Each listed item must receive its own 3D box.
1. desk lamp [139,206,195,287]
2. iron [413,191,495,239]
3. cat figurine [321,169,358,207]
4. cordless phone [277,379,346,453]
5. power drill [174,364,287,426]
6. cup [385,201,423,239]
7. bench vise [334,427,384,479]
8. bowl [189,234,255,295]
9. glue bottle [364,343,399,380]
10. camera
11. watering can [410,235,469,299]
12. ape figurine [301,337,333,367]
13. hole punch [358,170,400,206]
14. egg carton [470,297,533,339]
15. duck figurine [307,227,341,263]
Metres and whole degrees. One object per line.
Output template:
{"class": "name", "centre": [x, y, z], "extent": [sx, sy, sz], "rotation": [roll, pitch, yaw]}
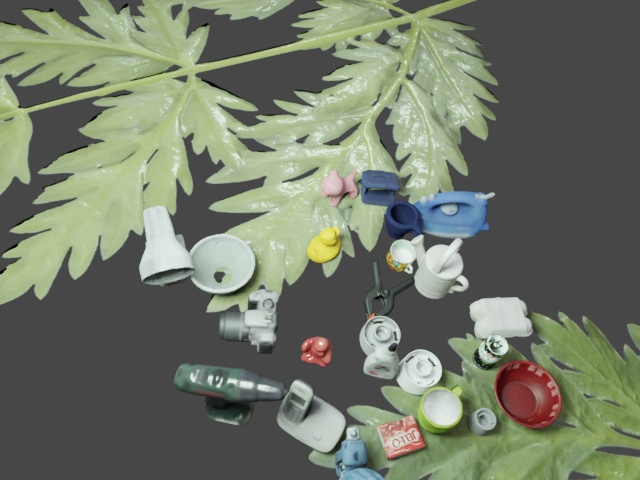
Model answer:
{"class": "desk lamp", "centre": [-0.368, 0.031, 1.356], "extent": [0.118, 0.213, 0.203], "rotation": [-13, 60, -15]}
{"class": "iron", "centre": [0.345, -0.088, 1.568], "extent": [0.258, 0.141, 0.118], "rotation": [0, 58, -7]}
{"class": "cat figurine", "centre": [0.051, -0.154, 1.585], "extent": [0.128, 0.118, 0.067], "rotation": [-28, 65, -22]}
{"class": "cordless phone", "centre": [-0.013, 0.365, 1.210], "extent": [0.147, 0.185, 0.094], "rotation": [26, 58, 9]}
{"class": "power drill", "centre": [-0.185, 0.322, 1.200], "extent": [0.229, 0.208, 0.075], "rotation": [11, 57, 0]}
{"class": "cup", "centre": [0.225, -0.037, 1.547], "extent": [0.092, 0.095, 0.117], "rotation": [-36, 69, -25]}
{"class": "bench vise", "centre": [0.070, 0.476, 1.130], "extent": [0.122, 0.220, 0.207], "rotation": [-17, 62, -17]}
{"class": "bowl", "centre": [-0.245, 0.073, 1.428], "extent": [0.167, 0.075, 0.167], "rotation": [3, 58, -5]}
{"class": "glue bottle", "centre": [0.149, 0.269, 1.299], "extent": [0.078, 0.173, 0.037], "rotation": [9, 57, -1]}
{"class": "camera", "centre": [-0.167, 0.186, 1.352], "extent": [0.137, 0.101, 0.143], "rotation": [3, 58, -6]}
{"class": "watering can", "centre": [0.300, 0.059, 1.438], "extent": [0.172, 0.194, 0.101], "rotation": [21, 58, 6]}
{"class": "ape figurine", "centre": [-0.001, 0.255, 1.336], "extent": [0.076, 0.092, 0.077], "rotation": [-29, 65, -22]}
{"class": "hole punch", "centre": [0.167, -0.161, 1.620], "extent": [0.108, 0.091, 0.101], "rotation": [4, 58, -5]}
{"class": "egg carton", "centre": [0.455, 0.199, 1.445], "extent": [0.150, 0.069, 0.107], "rotation": [-2, 58, -9]}
{"class": "duck figurine", "centre": [0.014, 0.005, 1.498], "extent": [0.077, 0.086, 0.105], "rotation": [42, 62, 18]}
